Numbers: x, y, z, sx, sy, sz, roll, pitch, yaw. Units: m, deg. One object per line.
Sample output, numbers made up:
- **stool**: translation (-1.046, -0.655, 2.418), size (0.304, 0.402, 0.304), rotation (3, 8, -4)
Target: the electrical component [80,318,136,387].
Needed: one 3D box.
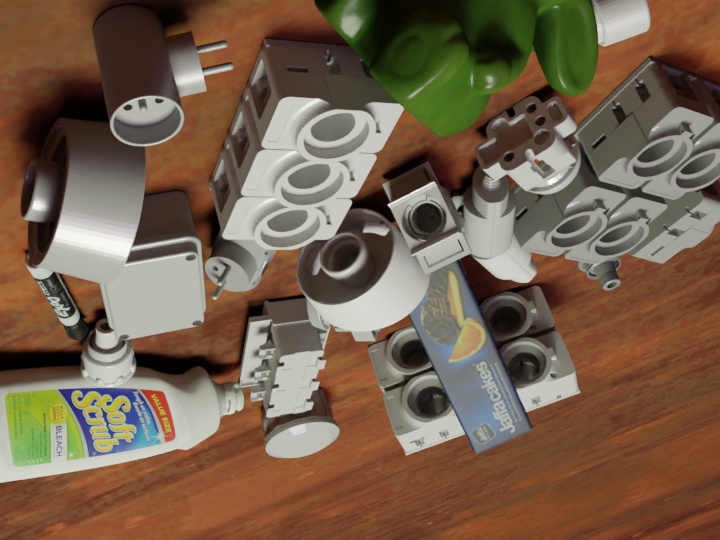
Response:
- **electrical component**: translation (-0.218, 0.067, 0.928), size (0.048, 0.048, 0.062), rotation (-7, 140, -17)

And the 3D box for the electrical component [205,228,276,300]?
- **electrical component**: translation (-0.095, -0.010, 0.840), size (0.044, 0.079, 0.077), rotation (27, 139, 0)

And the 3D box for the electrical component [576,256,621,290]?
- **electrical component**: translation (0.225, -0.011, 1.012), size (0.048, 0.062, 0.048), rotation (-13, 148, -8)

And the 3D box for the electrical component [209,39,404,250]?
- **electrical component**: translation (-0.041, -0.084, 0.762), size (0.089, 0.061, 0.150), rotation (-1, 145, -26)

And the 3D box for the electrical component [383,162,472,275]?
- **electrical component**: translation (0.057, -0.042, 0.869), size (0.042, 0.081, 0.064), rotation (-26, 177, 15)

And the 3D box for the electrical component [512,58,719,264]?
- **electrical component**: translation (0.222, -0.081, 0.903), size (0.105, 0.060, 0.186), rotation (9, 140, -36)

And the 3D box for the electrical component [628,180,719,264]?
- **electrical component**: translation (0.289, -0.052, 0.992), size (0.056, 0.050, 0.089), rotation (11, 138, -39)

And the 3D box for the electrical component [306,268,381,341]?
- **electrical component**: translation (-0.013, 0.023, 0.939), size (0.057, 0.078, 0.058), rotation (-1, 151, 13)

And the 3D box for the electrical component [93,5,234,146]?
- **electrical component**: translation (-0.117, -0.121, 0.650), size (0.079, 0.077, 0.044), rotation (-14, 148, -6)

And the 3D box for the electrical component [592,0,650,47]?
- **electrical component**: translation (0.164, -0.174, 0.746), size (0.078, 0.040, 0.040), rotation (-20, 149, 3)

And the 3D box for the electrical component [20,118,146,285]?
- **electrical component**: translation (-0.188, -0.048, 0.706), size (0.060, 0.108, 0.108), rotation (10, 139, -29)

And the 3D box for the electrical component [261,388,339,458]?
- **electrical component**: translation (-0.066, 0.164, 1.147), size (0.080, 0.051, 0.080), rotation (-13, 148, -8)

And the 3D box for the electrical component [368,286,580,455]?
- **electrical component**: translation (0.113, 0.098, 1.084), size (0.186, 0.105, 0.060), rotation (-21, 149, 4)

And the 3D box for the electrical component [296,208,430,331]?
- **electrical component**: translation (0.000, 0.000, 0.883), size (0.099, 0.099, 0.064), rotation (-27, 142, 14)

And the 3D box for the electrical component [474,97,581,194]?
- **electrical component**: translation (0.138, -0.094, 0.843), size (0.078, 0.058, 0.057), rotation (-32, 143, 21)

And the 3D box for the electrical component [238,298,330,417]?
- **electrical component**: translation (-0.068, 0.085, 1.012), size (0.079, 0.063, 0.121), rotation (-7, 147, -17)

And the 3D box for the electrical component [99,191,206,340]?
- **electrical component**: translation (-0.163, -0.001, 0.834), size (0.078, 0.057, 0.113), rotation (-11, 148, -12)

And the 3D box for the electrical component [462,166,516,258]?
- **electrical component**: translation (0.107, -0.052, 0.892), size (0.043, 0.043, 0.081), rotation (-14, 142, -7)

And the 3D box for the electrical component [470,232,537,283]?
- **electrical component**: translation (0.132, -0.015, 0.976), size (0.043, 0.043, 0.081), rotation (-29, 147, 18)
